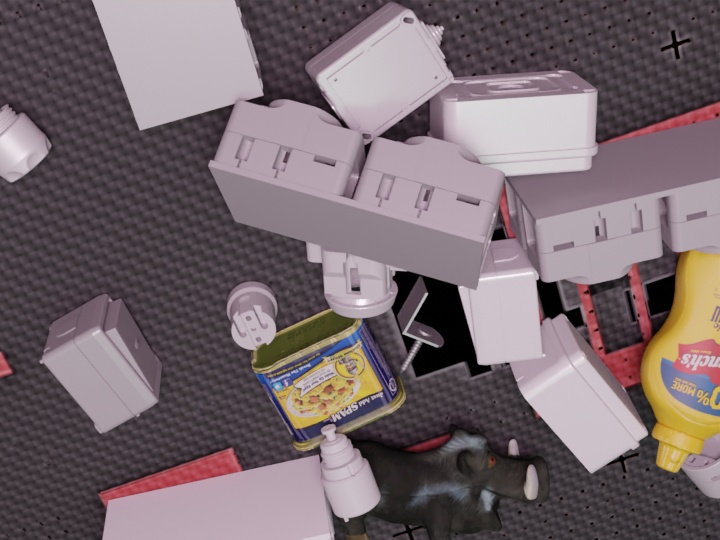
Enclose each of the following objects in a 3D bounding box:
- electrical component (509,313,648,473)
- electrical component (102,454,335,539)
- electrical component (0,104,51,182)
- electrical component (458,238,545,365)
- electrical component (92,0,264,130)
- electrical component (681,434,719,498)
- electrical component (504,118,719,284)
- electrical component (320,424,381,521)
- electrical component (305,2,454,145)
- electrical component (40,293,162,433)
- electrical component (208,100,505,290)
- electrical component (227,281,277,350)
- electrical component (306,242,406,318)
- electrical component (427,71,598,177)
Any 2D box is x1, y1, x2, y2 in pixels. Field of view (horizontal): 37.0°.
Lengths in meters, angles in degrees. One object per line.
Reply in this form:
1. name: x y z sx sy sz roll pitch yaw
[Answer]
1. electrical component: 0.179 0.101 0.890 0.057 0.078 0.113 -36 114 13
2. electrical component: -0.115 0.229 0.898 0.186 0.105 0.060 -12 116 -1
3. electrical component: -0.253 -0.097 0.760 0.043 0.043 0.062 -36 113 10
4. electrical component: 0.111 0.031 0.855 0.061 0.061 0.096 -7 116 4
5. electrical component: -0.129 -0.183 0.723 0.089 0.061 0.150 -16 116 0
6. electrical component: 0.314 0.169 0.954 0.055 0.055 0.047 -35 118 10
7. electrical component: 0.212 -0.052 0.806 0.186 0.105 0.060 -13 117 -1
8. electrical component: -0.012 0.159 0.852 0.040 0.040 0.078 -19 105 2
9. electrical component: 0.017 -0.145 0.765 0.096 0.061 0.061 -36 115 2
10. electrical component: -0.193 0.075 0.839 0.061 0.061 0.096 -29 116 7
11. electrical component: 0.002 -0.054 0.746 0.186 0.105 0.060 16 74 8
12. electrical component: -0.084 0.036 0.843 0.040 0.046 0.040 -3 116 -6
13. electrical component: 0.000 0.000 0.829 0.078 0.058 0.057 4 119 13
14. electrical component: 0.110 -0.106 0.782 0.113 0.078 0.057 -5 113 -5
